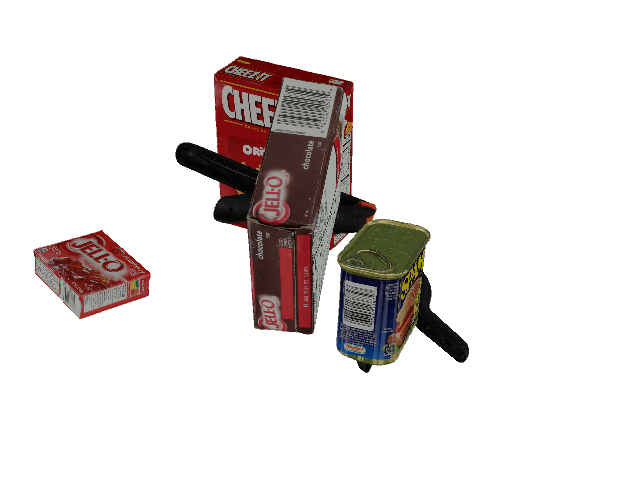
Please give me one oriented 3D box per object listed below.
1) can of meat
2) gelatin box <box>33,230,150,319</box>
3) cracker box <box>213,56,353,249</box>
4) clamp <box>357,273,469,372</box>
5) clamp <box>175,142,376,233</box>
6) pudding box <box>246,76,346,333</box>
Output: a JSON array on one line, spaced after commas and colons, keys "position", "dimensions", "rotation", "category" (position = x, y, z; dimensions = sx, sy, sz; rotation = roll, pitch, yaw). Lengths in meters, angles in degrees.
[{"position": [0.050, 0.041, 0.868], "dimensions": [0.057, 0.084, 0.102], "rotation": [11, 26, 17], "category": "can of meat"}, {"position": [-0.211, 0.029, 0.981], "dimensions": [0.073, 0.030, 0.089], "rotation": [-18, 40, -36], "category": "gelatin box"}, {"position": [-0.046, -0.106, 1.333], "dimensions": [0.164, 0.214, 0.072], "rotation": [17, 37, 24], "category": "cracker box"}, {"position": [0.099, 0.077, 1.183], "dimensions": [0.120, 0.171, 0.039], "rotation": [5, -43, -5], "category": "clamp"}, {"position": [-0.036, -0.039, 1.068], "dimensions": [0.209, 0.036, 0.165], "rotation": [14, 20, -20], "category": "clamp"}, {"position": [-0.012, -0.019, 0.586], "dimensions": [0.039, 0.113, 0.090], "rotation": [8, -41, 6], "category": "pudding box"}]
